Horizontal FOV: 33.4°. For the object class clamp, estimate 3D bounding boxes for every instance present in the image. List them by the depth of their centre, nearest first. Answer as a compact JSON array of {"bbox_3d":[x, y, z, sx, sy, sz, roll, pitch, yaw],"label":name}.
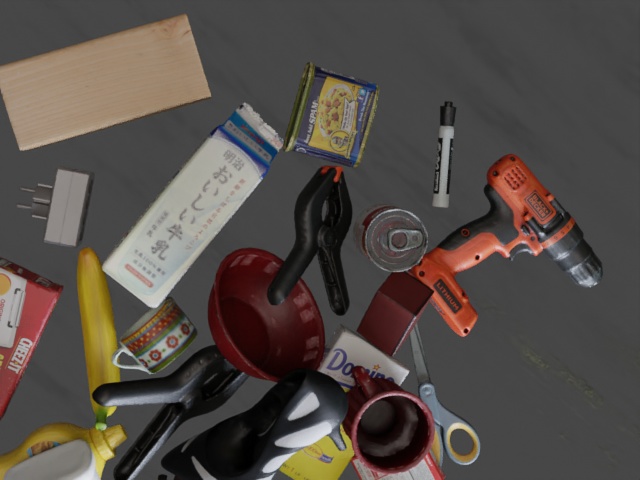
[{"bbox_3d":[-0.153,0.179,1.180,0.209,0.036,0.165,-25,141,-31],"label":"clamp"},{"bbox_3d":[-0.008,0.001,1.185,0.039,0.120,0.171,3,92,39],"label":"clamp"}]

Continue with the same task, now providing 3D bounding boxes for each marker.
[{"bbox_3d":[0.143,-0.098,1.222,0.020,0.020,0.121,4,95,-6],"label":"marker"}]

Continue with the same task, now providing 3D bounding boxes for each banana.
[{"bbox_3d":[-0.243,0.107,1.178,0.037,0.070,0.198,-7,87,-15],"label":"banana"}]

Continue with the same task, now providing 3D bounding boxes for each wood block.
[{"bbox_3d":[-0.229,-0.168,1.144,0.206,0.090,0.091,-17,97,-5],"label":"wood block"}]

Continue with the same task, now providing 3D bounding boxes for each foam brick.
[{"bbox_3d":[0.084,0.080,1.193,0.051,0.052,0.078,33,135,10],"label":"foam brick"}]

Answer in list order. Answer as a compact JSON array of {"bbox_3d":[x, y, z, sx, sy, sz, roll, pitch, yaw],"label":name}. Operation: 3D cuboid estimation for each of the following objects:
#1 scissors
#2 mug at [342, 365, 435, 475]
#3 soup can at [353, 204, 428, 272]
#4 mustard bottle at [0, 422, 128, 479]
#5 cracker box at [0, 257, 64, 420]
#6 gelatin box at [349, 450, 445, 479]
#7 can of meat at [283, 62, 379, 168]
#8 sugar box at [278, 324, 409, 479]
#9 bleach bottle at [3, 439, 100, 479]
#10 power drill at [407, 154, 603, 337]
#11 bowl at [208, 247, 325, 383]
[{"bbox_3d":[0.143,0.183,1.248,0.096,0.016,0.202,3,96,-3],"label":"scissors"},{"bbox_3d":[0.064,0.189,1.164,0.093,0.081,0.117,-31,103,-6],"label":"mug"},{"bbox_3d":[0.076,-0.004,1.182,0.068,0.102,0.068,-1,95,-6],"label":"soup can"},{"bbox_3d":[-0.303,0.258,1.189,0.191,0.058,0.096,-28,103,-3],"label":"mustard bottle"},{"bbox_3d":[-0.411,0.081,1.158,0.213,0.072,0.164,25,93,-8],"label":"cracker box"},{"bbox_3d":[0.089,0.264,1.235,0.089,0.030,0.073,-27,94,11],"label":"gelatin box"},{"bbox_3d":[0.013,-0.137,1.188,0.084,0.057,0.102,15,94,-9],"label":"can of meat"},{"bbox_3d":[0.015,0.195,1.222,0.093,0.048,0.176,33,93,-9],"label":"sugar box"},{"bbox_3d":[-0.254,0.342,1.171,0.102,0.068,0.251,-22,119,-7],"label":"bleach bottle"},{"bbox_3d":[0.209,0.023,1.222,0.187,0.057,0.184,-40,94,-4],"label":"power drill"},{"bbox_3d":[-0.070,0.092,1.173,0.055,0.161,0.162,-32,99,35],"label":"bowl"}]
